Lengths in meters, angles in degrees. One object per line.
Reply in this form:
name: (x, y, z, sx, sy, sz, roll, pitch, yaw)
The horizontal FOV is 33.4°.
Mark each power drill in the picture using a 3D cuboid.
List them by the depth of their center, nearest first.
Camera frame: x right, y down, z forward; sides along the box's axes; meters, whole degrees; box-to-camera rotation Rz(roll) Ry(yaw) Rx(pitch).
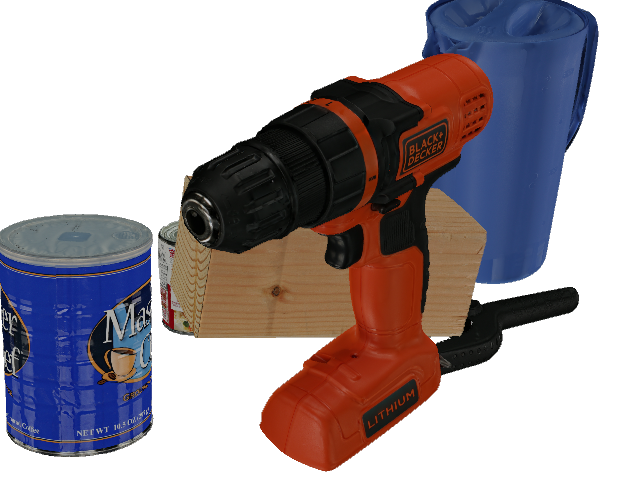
power drill: (0.010, 0.016, 0.508, 0.057, 0.188, 0.184, 29, 41, 34)

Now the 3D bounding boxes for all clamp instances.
clamp: (0.130, 0.069, 1.019, 0.165, 0.036, 0.209, 19, 32, 33)

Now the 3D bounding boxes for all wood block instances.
wood block: (0.005, 0.013, 0.785, 0.205, 0.091, 0.090, 2, 24, -22)

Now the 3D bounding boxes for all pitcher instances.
pitcher: (0.164, -0.091, 0.943, 0.149, 0.243, 0.145, 4, 31, 8)

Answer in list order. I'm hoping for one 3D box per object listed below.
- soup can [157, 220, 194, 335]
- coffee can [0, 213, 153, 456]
soup can: (-0.131, 0.037, 1.094, 0.068, 0.102, 0.068, 0, 23, 0)
coffee can: (-0.167, 0.062, 0.735, 0.103, 0.140, 0.103, 2, 17, -1)
